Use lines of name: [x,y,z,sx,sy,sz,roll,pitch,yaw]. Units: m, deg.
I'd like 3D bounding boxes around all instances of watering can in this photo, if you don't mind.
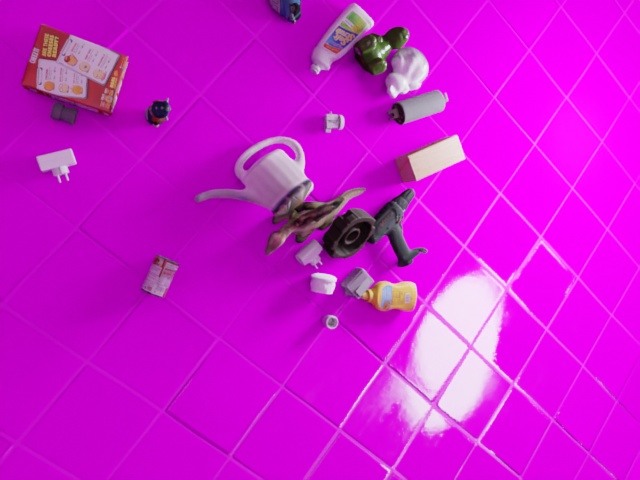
watering can: [-0.167,-0.155,1.480,0.352,0.102,0.225,-41,83,-20]

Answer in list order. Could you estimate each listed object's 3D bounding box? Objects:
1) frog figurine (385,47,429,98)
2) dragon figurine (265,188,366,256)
frog figurine: [0.272,-0.541,1.669,0.162,0.123,0.135,-53,128,-25]
dragon figurine: [0.005,-0.075,1.496,0.414,0.242,0.121,-32,98,-17]
